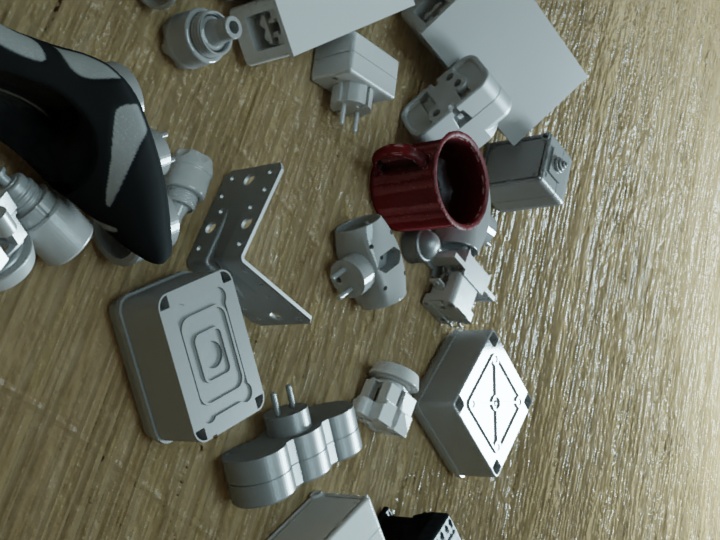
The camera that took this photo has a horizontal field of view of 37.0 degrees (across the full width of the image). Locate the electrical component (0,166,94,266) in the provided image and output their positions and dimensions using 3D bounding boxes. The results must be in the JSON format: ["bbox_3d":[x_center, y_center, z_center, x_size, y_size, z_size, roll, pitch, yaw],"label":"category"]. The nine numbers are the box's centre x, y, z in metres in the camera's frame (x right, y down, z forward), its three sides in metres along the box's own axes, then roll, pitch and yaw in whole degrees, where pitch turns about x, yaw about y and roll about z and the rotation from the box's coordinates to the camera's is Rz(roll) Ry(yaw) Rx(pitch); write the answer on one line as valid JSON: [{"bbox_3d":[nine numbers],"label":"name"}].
[{"bbox_3d":[-0.210,-0.037,0.703,0.078,0.040,0.040,51,50,-34],"label":"electrical component"}]

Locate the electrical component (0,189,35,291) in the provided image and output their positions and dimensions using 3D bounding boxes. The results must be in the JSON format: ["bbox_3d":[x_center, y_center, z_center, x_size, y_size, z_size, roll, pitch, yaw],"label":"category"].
[{"bbox_3d":[-0.231,-0.019,0.661,0.055,0.066,0.048,71,37,-47],"label":"electrical component"}]

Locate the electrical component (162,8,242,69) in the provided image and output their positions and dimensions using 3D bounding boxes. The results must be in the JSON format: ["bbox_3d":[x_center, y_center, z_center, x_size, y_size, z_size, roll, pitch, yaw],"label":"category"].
[{"bbox_3d":[-0.117,-0.178,0.817,0.043,0.062,0.043,8,80,-51],"label":"electrical component"}]

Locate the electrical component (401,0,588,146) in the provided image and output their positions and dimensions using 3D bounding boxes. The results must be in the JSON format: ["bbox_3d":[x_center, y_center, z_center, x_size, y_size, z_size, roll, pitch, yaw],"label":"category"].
[{"bbox_3d":[0.137,-0.229,1.096,0.105,0.060,0.186,-43,131,6],"label":"electrical component"}]

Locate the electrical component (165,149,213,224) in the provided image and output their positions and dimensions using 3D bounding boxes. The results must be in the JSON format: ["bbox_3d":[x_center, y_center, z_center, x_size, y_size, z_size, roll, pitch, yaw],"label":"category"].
[{"bbox_3d":[-0.133,-0.058,0.806,0.035,0.035,0.061,34,63,-44],"label":"electrical component"}]

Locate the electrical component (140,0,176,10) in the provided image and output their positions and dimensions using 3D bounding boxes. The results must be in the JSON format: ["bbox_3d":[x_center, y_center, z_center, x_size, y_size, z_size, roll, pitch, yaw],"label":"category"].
[{"bbox_3d":[-0.140,-0.226,0.808,0.055,0.045,0.045,-48,122,-43],"label":"electrical component"}]

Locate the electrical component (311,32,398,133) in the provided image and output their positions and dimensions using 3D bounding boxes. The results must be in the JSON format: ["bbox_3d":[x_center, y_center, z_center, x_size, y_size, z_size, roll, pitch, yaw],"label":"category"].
[{"bbox_3d":[-0.006,-0.162,0.965,0.066,0.047,0.076,24,68,-48],"label":"electrical component"}]

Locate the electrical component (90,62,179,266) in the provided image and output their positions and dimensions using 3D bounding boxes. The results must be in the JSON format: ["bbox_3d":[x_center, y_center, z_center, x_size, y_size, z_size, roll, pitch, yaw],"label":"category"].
[{"bbox_3d":[-0.160,-0.079,0.761,0.074,0.052,0.138,-29,109,-49],"label":"electrical component"}]

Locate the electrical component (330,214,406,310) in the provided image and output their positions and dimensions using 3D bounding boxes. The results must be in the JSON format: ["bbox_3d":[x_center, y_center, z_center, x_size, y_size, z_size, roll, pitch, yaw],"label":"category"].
[{"bbox_3d":[0.000,0.000,0.957,0.079,0.043,0.077,-37,114,-47],"label":"electrical component"}]

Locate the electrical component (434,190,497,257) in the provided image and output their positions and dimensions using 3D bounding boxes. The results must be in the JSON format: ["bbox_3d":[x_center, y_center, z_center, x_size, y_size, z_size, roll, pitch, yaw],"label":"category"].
[{"bbox_3d":[0.115,-0.049,1.106,0.079,0.043,0.077,32,62,-45],"label":"electrical component"}]

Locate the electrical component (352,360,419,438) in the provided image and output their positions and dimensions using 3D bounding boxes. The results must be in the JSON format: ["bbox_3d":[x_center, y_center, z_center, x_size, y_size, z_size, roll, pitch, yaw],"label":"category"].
[{"bbox_3d":[0.025,0.116,0.975,0.066,0.048,0.055,41,63,-41],"label":"electrical component"}]

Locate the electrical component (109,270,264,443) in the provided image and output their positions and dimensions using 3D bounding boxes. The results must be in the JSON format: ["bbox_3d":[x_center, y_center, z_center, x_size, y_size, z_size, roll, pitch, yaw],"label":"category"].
[{"bbox_3d":[-0.126,0.062,0.782,0.078,0.057,0.113,-27,107,-49],"label":"electrical component"}]

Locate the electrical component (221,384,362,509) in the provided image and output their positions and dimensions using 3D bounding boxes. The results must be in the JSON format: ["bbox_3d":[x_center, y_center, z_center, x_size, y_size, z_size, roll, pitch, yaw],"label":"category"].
[{"bbox_3d":[-0.056,0.130,0.866,0.138,0.052,0.073,-23,103,-50],"label":"electrical component"}]

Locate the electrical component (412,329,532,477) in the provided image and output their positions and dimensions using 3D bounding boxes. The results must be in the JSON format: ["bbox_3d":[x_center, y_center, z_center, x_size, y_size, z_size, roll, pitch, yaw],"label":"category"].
[{"bbox_3d":[0.113,0.132,1.072,0.108,0.056,0.108,59,45,-28],"label":"electrical component"}]

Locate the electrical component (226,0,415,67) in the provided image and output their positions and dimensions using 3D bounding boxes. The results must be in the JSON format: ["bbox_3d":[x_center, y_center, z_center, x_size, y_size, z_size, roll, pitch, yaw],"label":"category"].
[{"bbox_3d":[-0.040,-0.252,0.923,0.186,0.060,0.105,-36,113,-47],"label":"electrical component"}]

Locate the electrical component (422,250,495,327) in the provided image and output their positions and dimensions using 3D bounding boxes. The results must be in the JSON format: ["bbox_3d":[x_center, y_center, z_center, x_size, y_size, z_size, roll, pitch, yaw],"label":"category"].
[{"bbox_3d":[0.095,0.019,1.075,0.081,0.042,0.063,45,57,-38],"label":"electrical component"}]

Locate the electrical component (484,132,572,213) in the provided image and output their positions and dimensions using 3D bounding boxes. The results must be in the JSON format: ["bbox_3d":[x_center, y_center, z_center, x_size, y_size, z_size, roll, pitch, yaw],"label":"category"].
[{"bbox_3d":[0.184,-0.102,1.156,0.061,0.096,0.061,40,56,-41],"label":"electrical component"}]

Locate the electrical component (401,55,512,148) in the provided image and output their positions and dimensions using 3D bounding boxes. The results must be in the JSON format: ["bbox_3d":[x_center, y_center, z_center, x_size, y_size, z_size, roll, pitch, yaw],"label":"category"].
[{"bbox_3d":[0.097,-0.154,1.054,0.059,0.095,0.053,41,16,-41],"label":"electrical component"}]

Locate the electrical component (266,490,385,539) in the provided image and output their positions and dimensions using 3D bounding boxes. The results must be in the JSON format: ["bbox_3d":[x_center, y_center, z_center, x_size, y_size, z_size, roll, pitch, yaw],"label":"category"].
[{"bbox_3d":[-0.031,0.232,0.877,0.096,0.062,0.061,-37,114,-47],"label":"electrical component"}]
